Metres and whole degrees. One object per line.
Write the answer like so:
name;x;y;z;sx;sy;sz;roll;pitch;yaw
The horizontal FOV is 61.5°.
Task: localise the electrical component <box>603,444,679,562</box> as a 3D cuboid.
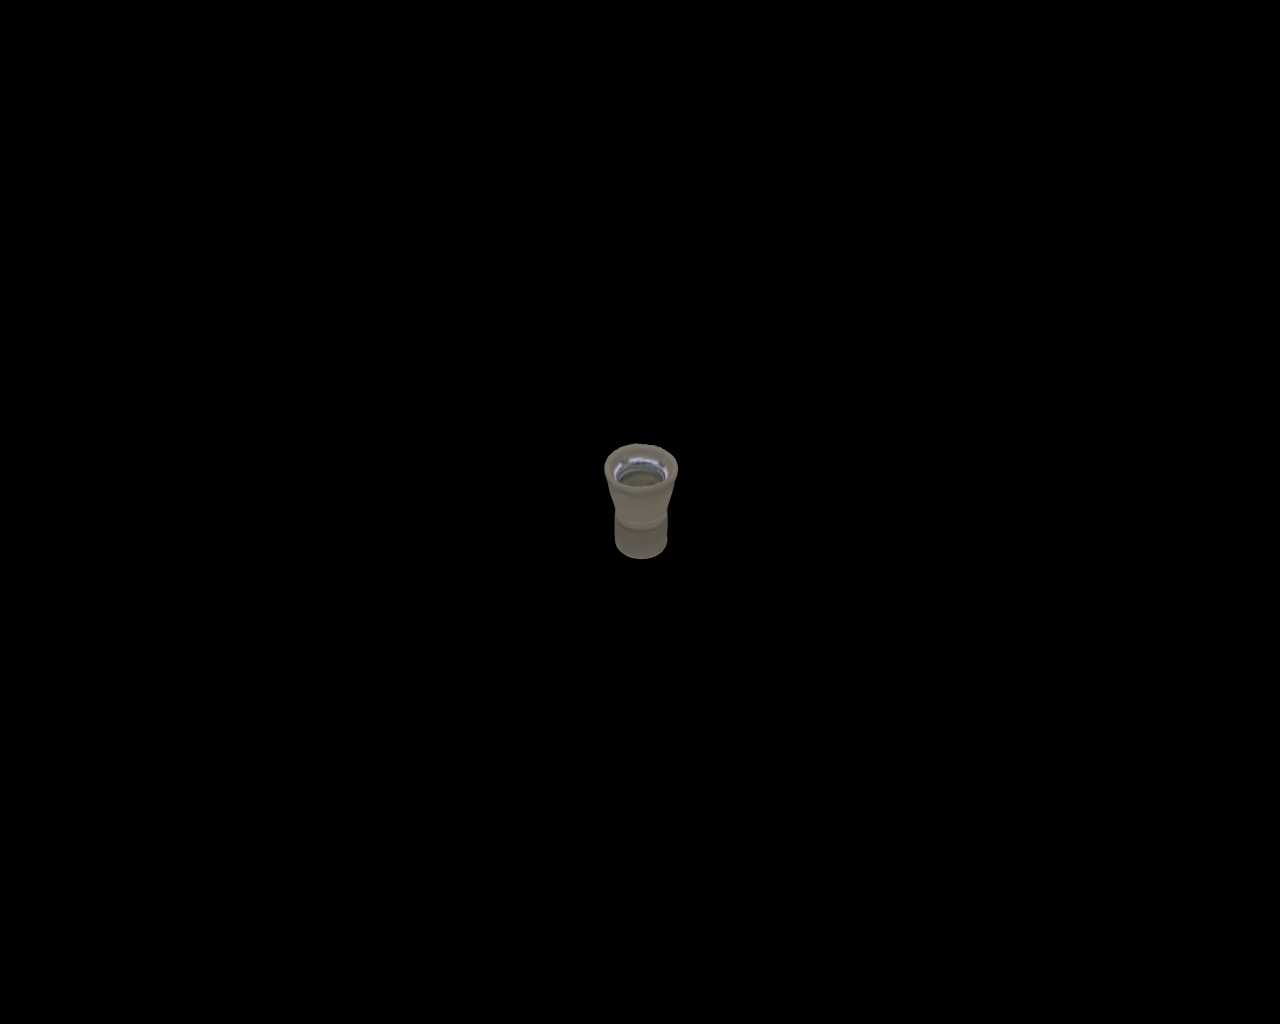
electrical component;0.001;-0.003;0.650;0.044;0.065;0.044;0;38;0
